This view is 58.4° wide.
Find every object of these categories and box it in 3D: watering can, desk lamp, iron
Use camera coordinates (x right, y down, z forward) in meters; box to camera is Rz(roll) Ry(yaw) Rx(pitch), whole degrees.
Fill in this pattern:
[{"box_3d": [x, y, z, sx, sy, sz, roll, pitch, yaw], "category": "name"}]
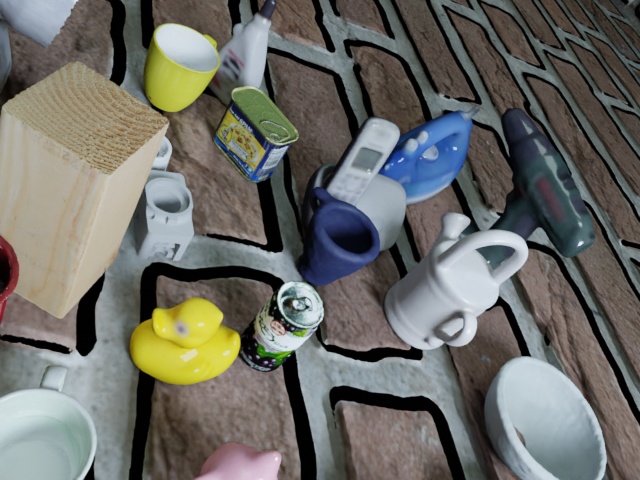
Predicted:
[{"box_3d": [0.169, 0.043, 0.712, 0.101, 0.193, 0.172, 0, 55, -35], "category": "watering can"}, {"box_3d": [-0.349, -0.251, 0.585, 0.204, 0.213, 0.118, 15, 47, -24], "category": "desk lamp"}, {"box_3d": [0.160, -0.141, 0.902, 0.118, 0.141, 0.259, 49, 43, 11], "category": "iron"}]

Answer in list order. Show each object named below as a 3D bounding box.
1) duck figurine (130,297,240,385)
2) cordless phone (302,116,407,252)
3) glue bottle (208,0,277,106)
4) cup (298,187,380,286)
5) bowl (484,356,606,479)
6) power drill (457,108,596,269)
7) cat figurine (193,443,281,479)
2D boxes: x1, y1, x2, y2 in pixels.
[{"box_3d": [-0.121, 0.089, 0.549, 0.105, 0.086, 0.077, 12, 49, -27], "category": "duck figurine"}, {"box_3d": [0.070, -0.072, 0.747, 0.148, 0.184, 0.094, 9, 50, -29], "category": "cordless phone"}, {"box_3d": [-0.102, -0.265, 0.801, 0.078, 0.173, 0.037, 45, 42, 7], "category": "glue bottle"}, {"box_3d": [0.006, 0.003, 0.706, 0.092, 0.094, 0.117, -14, 63, -41], "category": "cup"}, {"box_3d": [0.260, 0.233, 0.702, 0.168, 0.074, 0.167, 19, 46, -21], "category": "bowl"}, {"box_3d": [0.293, -0.052, 0.869, 0.076, 0.208, 0.229, -16, 65, -42], "category": "power drill"}, {"box_3d": [-0.051, 0.211, 0.470, 0.128, 0.117, 0.067, 27, 43, -13], "category": "cat figurine"}]
